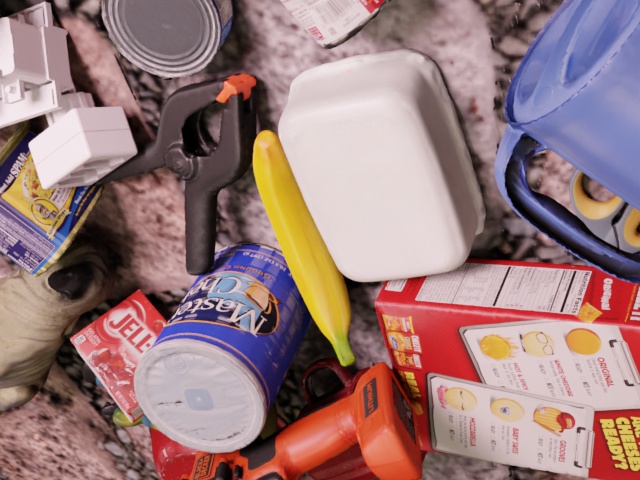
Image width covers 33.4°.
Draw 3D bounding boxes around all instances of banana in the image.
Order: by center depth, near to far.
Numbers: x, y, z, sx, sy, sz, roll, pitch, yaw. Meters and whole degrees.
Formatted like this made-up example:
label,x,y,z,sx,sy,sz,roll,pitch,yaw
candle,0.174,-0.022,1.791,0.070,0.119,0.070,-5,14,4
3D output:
label,x,y,z,sx,sy,sz,roll,pitch,yaw
banana,-0.010,-0.001,0.805,0.037,0.070,0.198,-27,114,-11

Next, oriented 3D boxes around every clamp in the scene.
label,x,y,z,sx,sy,sz,roll,pitch,yaw
clamp,-0.105,-0.064,0.800,0.120,0.039,0.172,33,124,7

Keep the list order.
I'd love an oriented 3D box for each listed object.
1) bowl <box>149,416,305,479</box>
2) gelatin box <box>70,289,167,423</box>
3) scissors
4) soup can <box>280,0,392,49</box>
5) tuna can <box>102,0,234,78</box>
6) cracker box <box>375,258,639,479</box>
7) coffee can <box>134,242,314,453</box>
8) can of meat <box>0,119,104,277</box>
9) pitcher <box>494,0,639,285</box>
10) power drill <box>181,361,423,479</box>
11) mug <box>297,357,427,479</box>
label,x,y,z,sx,sy,sz,roll,pitch,yaw
bowl,-0.098,0.214,1.014,0.162,0.055,0.162,10,130,12
gelatin box,-0.154,0.096,0.895,0.089,0.073,0.030,47,163,24
scissors,0.189,0.007,0.769,0.096,0.016,0.202,33,131,-6
soup can,-0.006,-0.177,0.657,0.069,0.068,0.102,-29,114,35
tuna can,-0.103,-0.157,0.730,0.086,0.033,0.086,10,130,12
cracker box,0.163,0.095,0.798,0.214,0.072,0.164,3,130,26
coffee can,-0.070,0.081,0.833,0.103,0.140,0.103,9,124,13
can of meat,-0.226,-0.032,0.832,0.084,0.102,0.058,39,129,-16
pitcher,0.233,-0.047,0.634,0.242,0.145,0.149,35,146,-14
power drill,-0.020,0.172,0.778,0.188,0.184,0.057,-25,112,12
mug,0.025,0.153,0.904,0.082,0.093,0.117,-32,95,41
